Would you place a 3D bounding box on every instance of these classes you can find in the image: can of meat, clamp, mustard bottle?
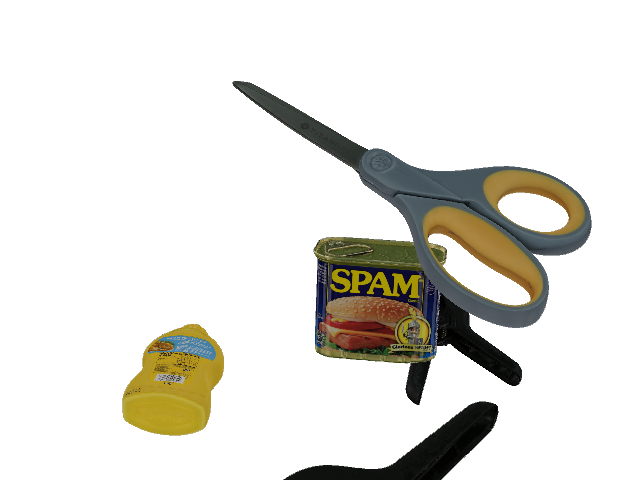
[{"bbox_3d":[0.045,0.047,0.835,0.102,0.084,0.057,4,16,7],"label":"can of meat"},{"bbox_3d":[0.133,0.094,1.096,0.120,0.171,0.039,2,-44,-13],"label":"clamp"},{"bbox_3d":[0.040,0.162,0.651,0.210,0.036,0.164,-5,29,-3],"label":"clamp"},{"bbox_3d":[-0.164,0.152,1.256,0.096,0.058,0.191,4,25,4],"label":"mustard bottle"}]

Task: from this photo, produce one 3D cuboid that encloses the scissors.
[{"bbox_3d":[0.049,-0.038,0.526,0.096,0.202,0.016,-27,-33,-22],"label":"scissors"}]
